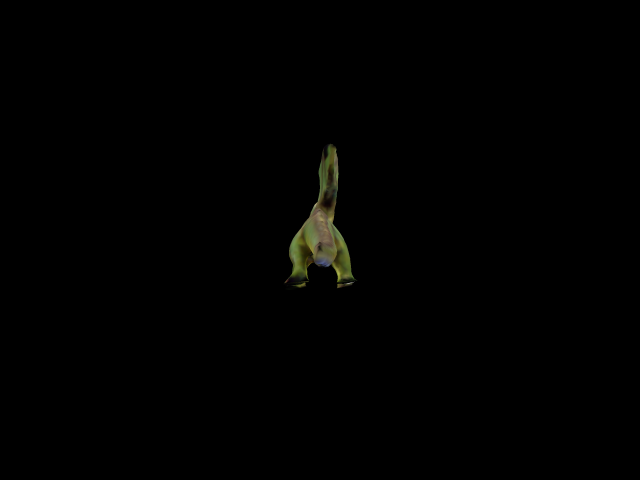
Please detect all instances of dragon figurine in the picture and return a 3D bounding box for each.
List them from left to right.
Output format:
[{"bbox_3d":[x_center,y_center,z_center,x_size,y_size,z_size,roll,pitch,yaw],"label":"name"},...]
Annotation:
[{"bbox_3d":[0.003,-0.043,0.850,0.122,0.246,0.405,1,-13,-3],"label":"dragon figurine"}]
